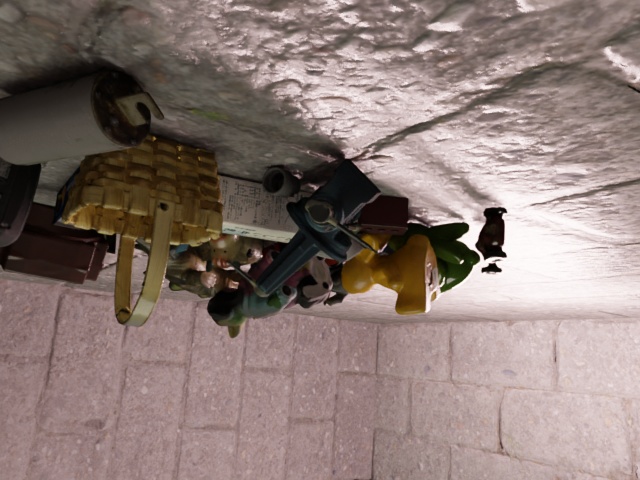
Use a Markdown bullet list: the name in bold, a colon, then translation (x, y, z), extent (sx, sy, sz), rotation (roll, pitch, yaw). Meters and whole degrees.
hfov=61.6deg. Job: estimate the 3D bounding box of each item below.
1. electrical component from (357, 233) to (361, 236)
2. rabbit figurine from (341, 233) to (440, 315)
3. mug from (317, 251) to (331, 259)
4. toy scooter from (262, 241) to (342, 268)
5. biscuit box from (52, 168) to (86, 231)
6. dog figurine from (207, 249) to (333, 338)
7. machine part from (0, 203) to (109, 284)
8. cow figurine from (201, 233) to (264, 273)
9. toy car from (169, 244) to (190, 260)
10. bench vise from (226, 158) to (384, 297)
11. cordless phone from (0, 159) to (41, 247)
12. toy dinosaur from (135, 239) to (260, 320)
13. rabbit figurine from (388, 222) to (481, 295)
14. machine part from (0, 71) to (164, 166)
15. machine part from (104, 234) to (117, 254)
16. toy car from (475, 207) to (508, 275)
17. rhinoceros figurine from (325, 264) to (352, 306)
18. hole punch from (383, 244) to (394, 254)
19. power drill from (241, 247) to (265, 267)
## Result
- **electrical component**: translation (0.096, -0.014, 1.061), extent (0.094, 0.021, 0.063), rotation (-5, 165, 32)
- **rabbit figurine**: translation (0.111, 0.052, 0.943), extent (0.173, 0.162, 0.122), rotation (-5, -161, 32)
- **mug**: translation (-0.002, -0.003, 0.974), extent (0.107, 0.080, 0.109), rotation (8, -152, 11)
- **toy scooter**: translation (-0.032, 0.005, 1.070), extent (0.184, 0.075, 0.135), rotation (-7, 144, 7)
- **biscuit box**: translation (-0.396, -0.064, 0.897), extent (0.059, 0.063, 0.203), rotation (14, 164, -33)
- **dog figurine**: translation (-0.105, 0.107, 1.026), extent (0.191, 0.108, 0.219), rotation (1, 151, -46)
- **machine part**: translation (-0.513, -0.002, 1.000), extent (0.201, 0.087, 0.201), rotation (19, -172, -37)
- **cow figurine**: translation (-0.157, 0.004, 0.984), extent (0.086, 0.127, 0.195), rotation (-1, 169, 9)
- **toy car**: translation (-0.251, -0.036, 0.919), extent (0.103, 0.109, 0.162), rotation (39, 173, -12)
- **bench vise**: translation (-0.014, -0.001, 0.757), extent (0.129, 0.240, 0.224), rotation (44, -168, -7)
- **cordless phone**: translation (-0.487, -0.057, 0.756), extent (0.184, 0.146, 0.088), rotation (-9, 155, 36)
- **toy dinosaur**: translation (-0.282, 0.053, 1.126), extent (0.199, 0.105, 0.470), rotation (-4, 143, 36)
- **rabbit figurine**: translation (0.208, 0.026, 1.012), extent (0.170, 0.121, 0.159), rotation (29, 152, -29)
- **machine part**: translation (-0.264, -0.124, 0.558), extent (0.243, 0.079, 0.079), rotation (-2, 166, 28)
- **machine part**: translation (-0.456, -0.011, 1.146), extent (0.039, 0.084, 0.139), rotation (-7, -176, -31)
- **toy car**: translation (0.299, 0.007, 0.942), extent (0.053, 0.089, 0.202), rotation (-2, 167, 14)
- **rhinoceros figurine**: translation (0.013, 0.063, 1.160), extent (0.190, 0.112, 0.073), rotation (39, 160, 56)
- **hole punch**: translation (0.118, 0.032, 1.145), extent (0.116, 0.092, 0.142), rotation (-23, 176, -7)
- **power drill**: translation (-0.145, 0.046, 1.282), extent (0.232, 0.086, 0.207), rotation (-5, 160, 40)
